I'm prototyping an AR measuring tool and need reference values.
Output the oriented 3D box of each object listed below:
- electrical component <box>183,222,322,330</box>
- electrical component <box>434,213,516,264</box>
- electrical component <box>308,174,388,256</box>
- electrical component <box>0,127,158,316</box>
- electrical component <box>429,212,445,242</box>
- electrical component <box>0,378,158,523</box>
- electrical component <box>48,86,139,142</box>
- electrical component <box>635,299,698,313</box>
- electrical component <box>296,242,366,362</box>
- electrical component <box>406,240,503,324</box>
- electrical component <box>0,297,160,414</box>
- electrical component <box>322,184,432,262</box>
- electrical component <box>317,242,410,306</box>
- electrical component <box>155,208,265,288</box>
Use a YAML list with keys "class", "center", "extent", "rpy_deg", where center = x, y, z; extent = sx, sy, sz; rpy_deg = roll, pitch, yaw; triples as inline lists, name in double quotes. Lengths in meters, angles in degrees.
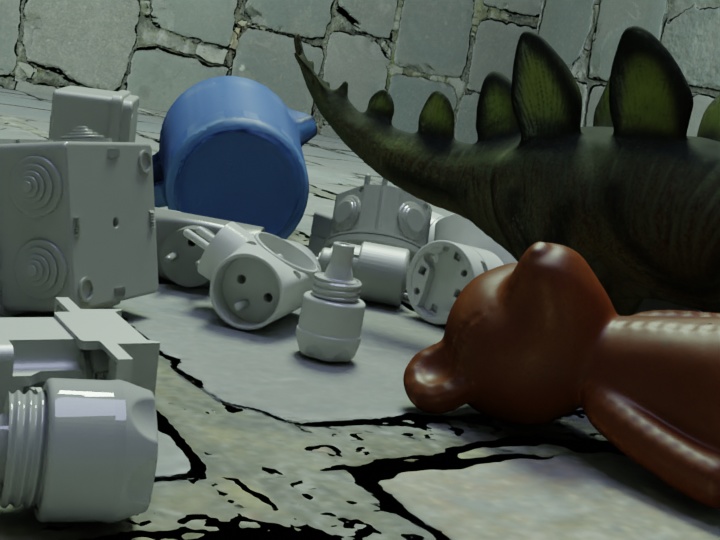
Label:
- class: "electrical component"
  center: [-0.068, -0.003, 0.635]
  extent: [0.079, 0.044, 0.077]
  rpy_deg: [34, 14, 8]
- class: "electrical component"
  center: [0.106, -0.019, 0.797]
  extent: [0.108, 0.060, 0.108]
  rpy_deg: [-2, -10, 0]
- class: "electrical component"
  center: [0.008, -0.042, 0.892]
  extent: [0.083, 0.075, 0.047]
  rpy_deg: [2, 12, -39]
- class: "electrical component"
  center: [-0.147, -0.025, 0.563]
  extent: [0.048, 0.099, 0.100]
  rpy_deg: [0, 6, 19]
- class: "electrical component"
  center: [0.065, -0.017, 0.875]
  extent: [0.047, 0.055, 0.055]
  rpy_deg: [20, 13, 29]
- class: "electrical component"
  center: [-0.094, 0.053, 0.321]
  extent: [0.062, 0.043, 0.043]
  rpy_deg: [5, 11, -21]
- class: "electrical component"
  center: [-0.199, -0.079, 0.798]
  extent: [0.056, 0.108, 0.108]
  rpy_deg: [6, 10, -10]
- class: "electrical component"
  center: [0.212, 0.023, 0.678]
  extent: [0.113, 0.057, 0.078]
  rpy_deg: [-4, 57, -55]
- class: "electrical component"
  center: [-0.014, 0.016, 0.570]
  extent: [0.035, 0.061, 0.035]
  rpy_deg: [10, 9, -2]
- class: "electrical component"
  center: [0.067, 0.009, 0.722]
  extent: [0.055, 0.055, 0.047]
  rpy_deg: [18, 9, 40]
- class: "electrical component"
  center: [-0.111, 0.040, 0.388]
  extent: [0.064, 0.042, 0.081]
  rpy_deg: [2, 12, -31]
- class: "electrical component"
  center: [0.014, -0.025, 0.798]
  extent: [0.080, 0.051, 0.080]
  rpy_deg: [8, -21, 3]
- class: "electrical component"
  center: [0.000, 0.000, 0.744]
  extent: [0.078, 0.040, 0.040]
  rpy_deg: [10, 9, 4]
- class: "electrical component"
  center: [-0.105, -0.011, 0.687]
  extent: [0.077, 0.043, 0.079]
  rpy_deg: [10, 10, 1]
